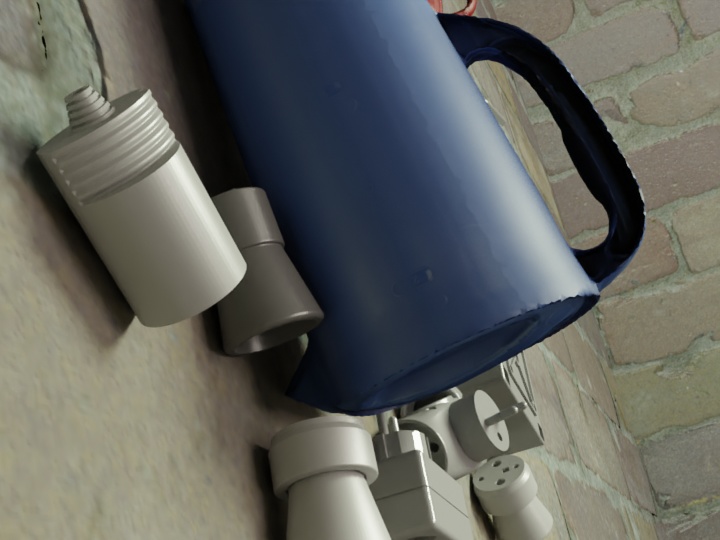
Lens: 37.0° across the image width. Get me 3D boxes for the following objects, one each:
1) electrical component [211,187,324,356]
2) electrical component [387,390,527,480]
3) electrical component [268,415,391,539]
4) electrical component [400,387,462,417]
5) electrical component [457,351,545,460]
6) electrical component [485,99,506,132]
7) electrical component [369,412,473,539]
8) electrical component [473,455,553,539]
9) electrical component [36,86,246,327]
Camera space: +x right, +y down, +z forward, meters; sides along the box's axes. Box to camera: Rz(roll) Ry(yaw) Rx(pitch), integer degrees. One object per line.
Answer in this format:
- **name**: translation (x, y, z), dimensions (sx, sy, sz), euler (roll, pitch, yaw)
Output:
- **electrical component**: translation (-0.047, -0.002, 0.456), dimensions (0.065, 0.044, 0.044), euler (69, 14, 13)
- **electrical component**: translation (0.057, 0.092, 0.608), dimensions (0.044, 0.079, 0.077), euler (65, 23, 9)
- **electrical component**: translation (-0.013, 0.093, 0.443), dimensions (0.045, 0.045, 0.055), euler (46, 28, -58)
- **electrical component**: translation (0.048, 0.089, 0.683), dimensions (0.046, 0.040, 0.040), euler (9, 62, -80)
- **electrical component**: translation (0.094, 0.074, 0.829), dimensions (0.108, 0.056, 0.108), euler (55, 22, -46)
- **electrical component**: translation (0.053, -0.131, 0.859), dimensions (0.109, 0.056, 0.109), euler (37, 9, 13)
- **electrical component**: translation (0.019, 0.105, 0.538), dimensions (0.065, 0.047, 0.076), euler (48, 26, -55)
- **electrical component**: translation (0.112, 0.171, 0.794), dimensions (0.045, 0.045, 0.055), euler (-76, 144, -65)
- **electrical component**: translation (-0.076, -0.025, 0.369), dimensions (0.043, 0.043, 0.081), euler (-81, 148, -61)
